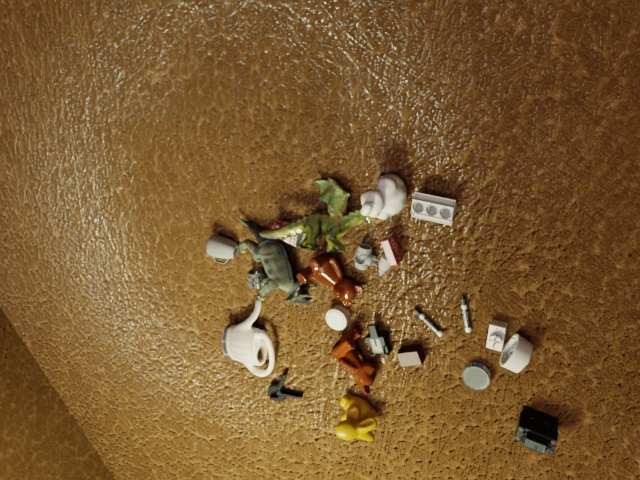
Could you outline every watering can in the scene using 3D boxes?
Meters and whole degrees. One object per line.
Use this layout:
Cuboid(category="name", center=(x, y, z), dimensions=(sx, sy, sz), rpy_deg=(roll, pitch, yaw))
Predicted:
Cuboid(category="watering can", center=(-0.279, 0.370, 1.992), dimensions=(0.224, 0.343, 0.105), rpy_deg=(3, 20, 28))

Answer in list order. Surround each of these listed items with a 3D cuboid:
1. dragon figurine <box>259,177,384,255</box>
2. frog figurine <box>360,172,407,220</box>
Cuboid(category="dragon figurine", center=(0.005, -0.085, 1.681), dimensions=(0.411, 0.244, 0.121), rpy_deg=(12, -5, 17))
Cuboid(category="frog figurine", center=(0.191, -0.124, 1.536), dimensions=(0.123, 0.135, 0.162), rpy_deg=(25, 28, 16))
